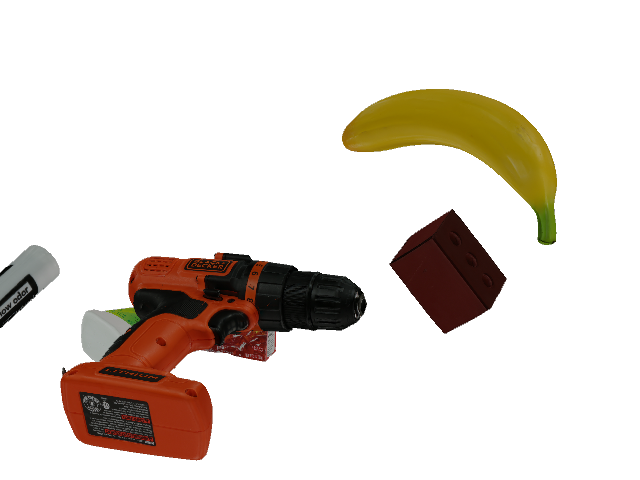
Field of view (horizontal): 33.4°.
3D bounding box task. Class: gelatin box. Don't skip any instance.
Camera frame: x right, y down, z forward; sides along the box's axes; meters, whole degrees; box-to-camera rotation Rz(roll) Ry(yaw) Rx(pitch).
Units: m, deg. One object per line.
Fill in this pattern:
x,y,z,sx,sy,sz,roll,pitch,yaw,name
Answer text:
-0.086,0.069,1.003,0.089,0.073,0.030,8,18,19,gelatin box

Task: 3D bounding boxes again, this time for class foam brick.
0.105,0.026,0.877,0.051,0.078,0.052,-34,9,36,foam brick

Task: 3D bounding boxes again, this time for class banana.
0.085,-0.065,0.692,0.037,0.069,0.198,21,7,-43,banana

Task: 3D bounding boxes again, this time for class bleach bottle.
-0.196,0.119,1.474,0.250,0.068,0.103,-9,24,-42,bleach bottle

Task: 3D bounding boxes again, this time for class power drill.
-0.077,0.072,0.740,0.185,0.057,0.187,3,27,20,power drill

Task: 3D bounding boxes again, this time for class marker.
-0.158,0.044,0.455,0.020,0.020,0.121,0,36,38,marker
